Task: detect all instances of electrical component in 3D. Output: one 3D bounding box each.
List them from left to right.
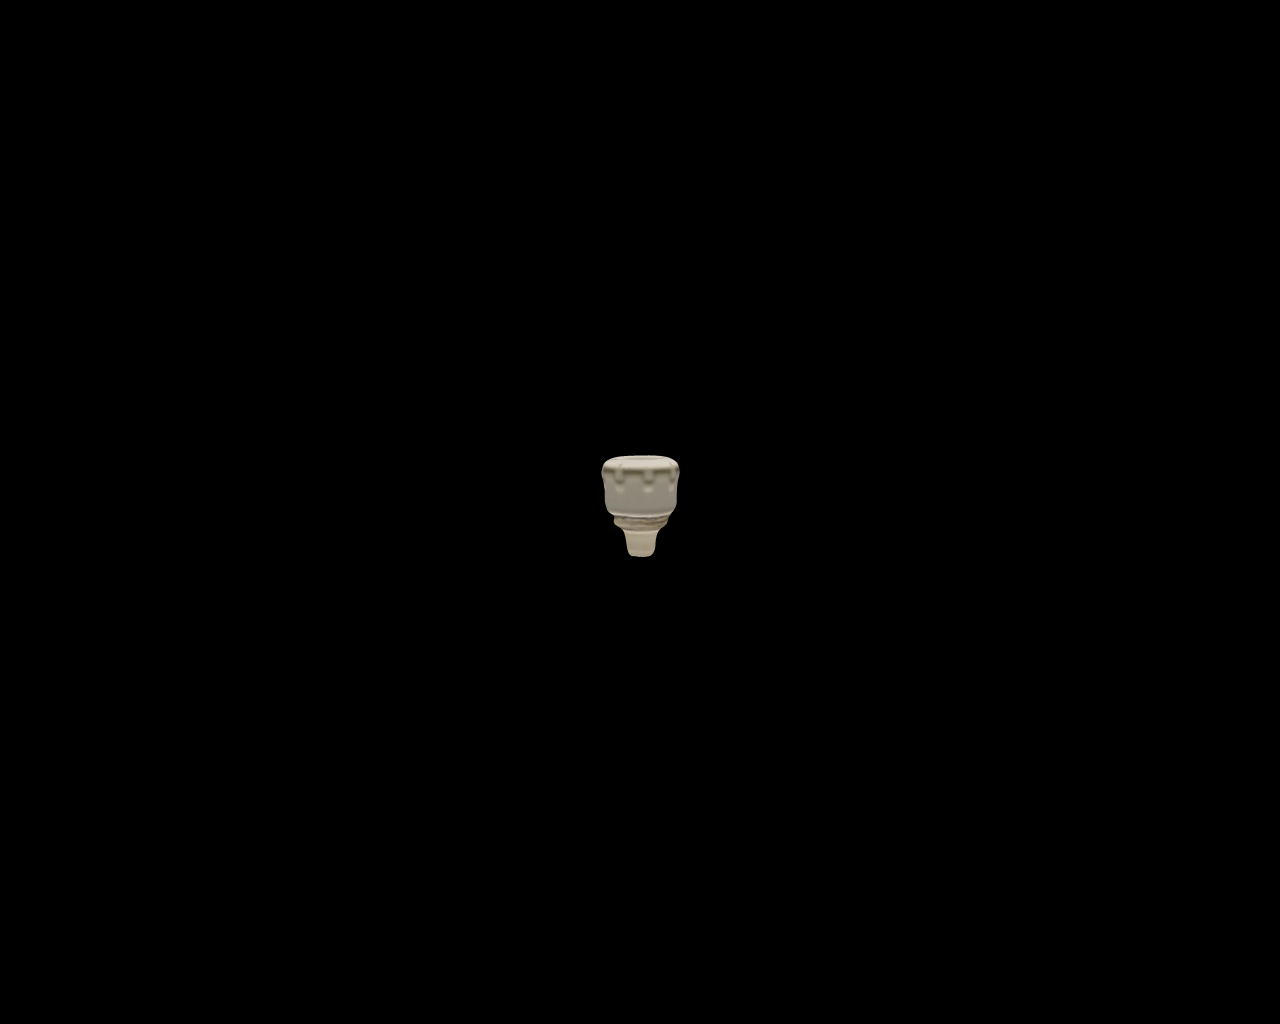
[{"bbox_3d":[0.001,-0.003,0.650,0.048,0.062,0.048,0,9,0],"label":"electrical component"}]
